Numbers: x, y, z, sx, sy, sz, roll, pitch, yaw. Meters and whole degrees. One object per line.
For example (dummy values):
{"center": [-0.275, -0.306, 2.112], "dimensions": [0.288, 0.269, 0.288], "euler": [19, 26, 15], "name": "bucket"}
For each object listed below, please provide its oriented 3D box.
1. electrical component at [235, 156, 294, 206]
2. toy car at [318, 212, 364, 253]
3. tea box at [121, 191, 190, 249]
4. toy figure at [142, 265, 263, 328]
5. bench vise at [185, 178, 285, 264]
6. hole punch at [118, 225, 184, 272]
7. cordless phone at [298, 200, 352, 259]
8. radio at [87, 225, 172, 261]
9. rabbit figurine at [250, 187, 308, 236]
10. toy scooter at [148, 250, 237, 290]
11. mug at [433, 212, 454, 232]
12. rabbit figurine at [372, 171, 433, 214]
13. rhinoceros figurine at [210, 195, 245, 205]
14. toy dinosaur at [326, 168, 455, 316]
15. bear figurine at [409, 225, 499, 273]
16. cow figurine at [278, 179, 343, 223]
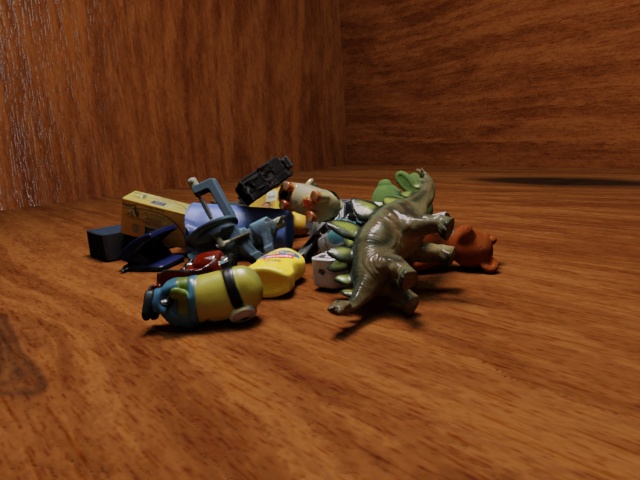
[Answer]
{"center": [-0.125, -0.139, 1.233], "dimensions": [0.134, 0.058, 0.115], "euler": [-36, 8, -15], "name": "electrical component"}
{"center": [0.047, 0.007, 1.118], "dimensions": [0.103, 0.109, 0.161], "euler": [-20, 0, 10], "name": "toy car"}
{"center": [-0.394, -0.050, 1.316], "dimensions": [0.170, 0.098, 0.068], "euler": [12, 23, 5], "name": "tea box"}
{"center": [-0.178, 0.087, 0.825], "dimensions": [0.180, 0.089, 0.082], "euler": [-2, 19, -1], "name": "toy figure"}
{"center": [-0.199, -0.041, 1.140], "dimensions": [0.224, 0.240, 0.128], "euler": [-30, -13, -4], "name": "bench vise"}
{"center": [-0.391, 0.019, 1.237], "dimensions": [0.116, 0.092, 0.142], "euler": [-4, 15, 18], "name": "hole punch"}
{"center": [-0.003, -0.004, 1.254], "dimensions": [0.184, 0.088, 0.147], "euler": [-43, 14, -28], "name": "cordless phone"}
{"center": [-0.488, -0.006, 1.425], "dimensions": [0.131, 0.073, 0.229], "euler": [7, 14, 44], "name": "radio"}
{"center": [-0.100, -0.051, 1.435], "dimensions": [0.162, 0.122, 0.173], "euler": [-18, -28, 35], "name": "rabbit figurine"}
{"center": [-0.228, 0.071, 0.968], "dimensions": [0.135, 0.075, 0.184], "euler": [-4, 16, 5], "name": "toy scooter"}
{"center": [0.239, -0.012, 1.214], "dimensions": [0.107, 0.080, 0.109], "euler": [-10, 12, 31], "name": "mug"}
{"center": [0.241, -0.108, 1.485], "dimensions": [0.170, 0.159, 0.121], "euler": [9, 7, 40], "name": "rabbit figurine"}
{"center": [-0.275, -0.065, 1.536], "dimensions": [0.190, 0.112, 0.073], "euler": [-21, 6, -12], "name": "rhinoceros figurine"}
{"center": [0.127, -0.012, 0.914], "dimensions": [0.199, 0.104, 0.471], "euler": [18, 37, 28], "name": "toy dinosaur"}
{"center": [0.238, 0.001, 1.031], "dimensions": [0.196, 0.131, 0.120], "euler": [-3, 43, 22], "name": "bear figurine"}
{"center": [-0.027, -0.094, 1.221], "dimensions": [0.127, 0.085, 0.195], "euler": [3, 13, -42], "name": "cow figurine"}
